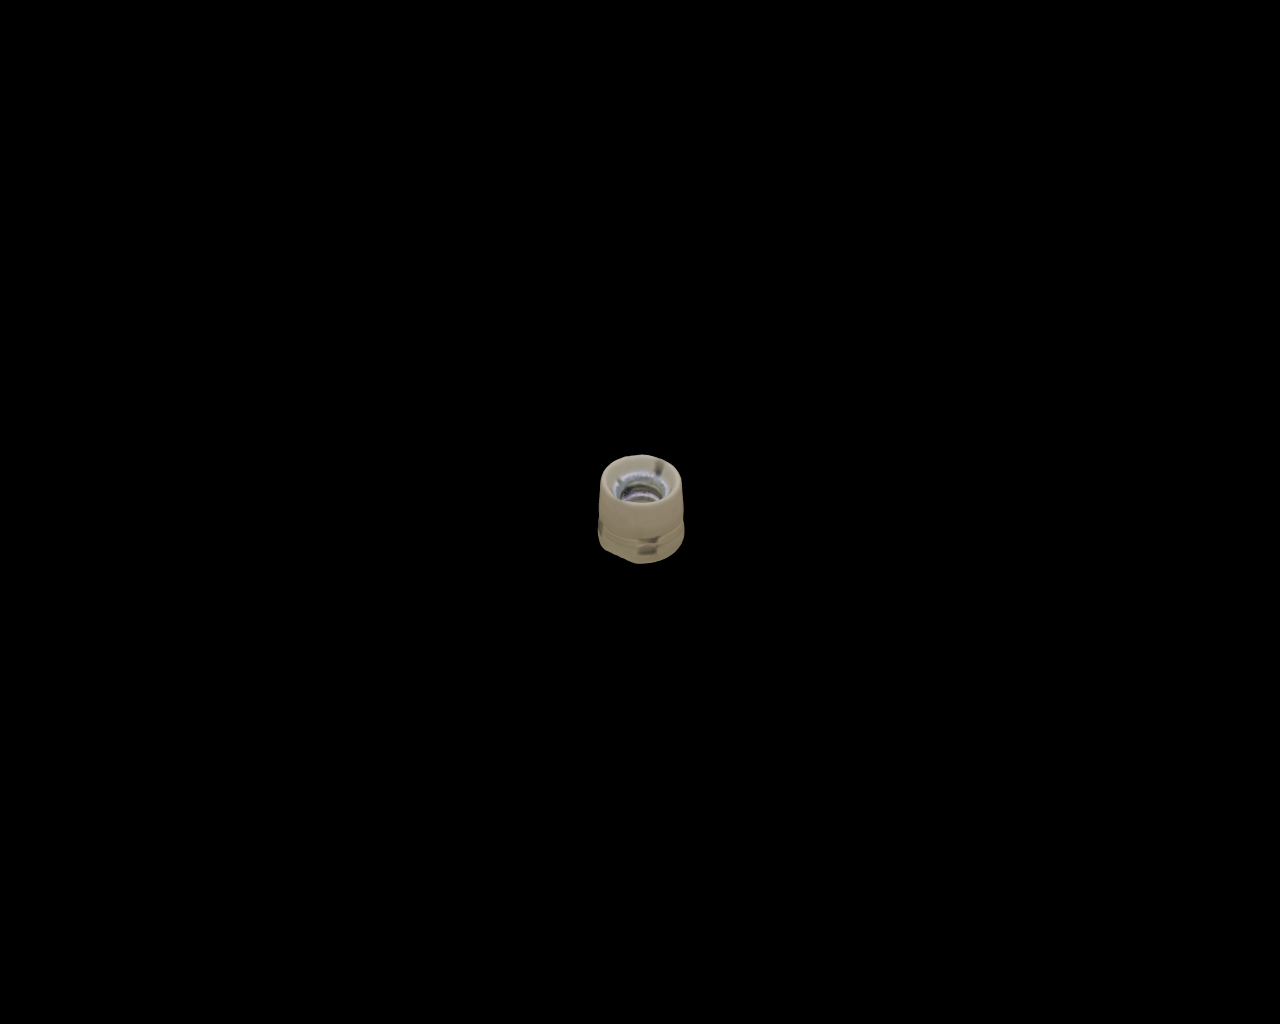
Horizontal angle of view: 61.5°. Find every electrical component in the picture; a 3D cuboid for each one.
[{"bbox_3d":[0.001,-0.003,0.650,0.055,0.047,0.055,0,42,0],"label":"electrical component"}]
